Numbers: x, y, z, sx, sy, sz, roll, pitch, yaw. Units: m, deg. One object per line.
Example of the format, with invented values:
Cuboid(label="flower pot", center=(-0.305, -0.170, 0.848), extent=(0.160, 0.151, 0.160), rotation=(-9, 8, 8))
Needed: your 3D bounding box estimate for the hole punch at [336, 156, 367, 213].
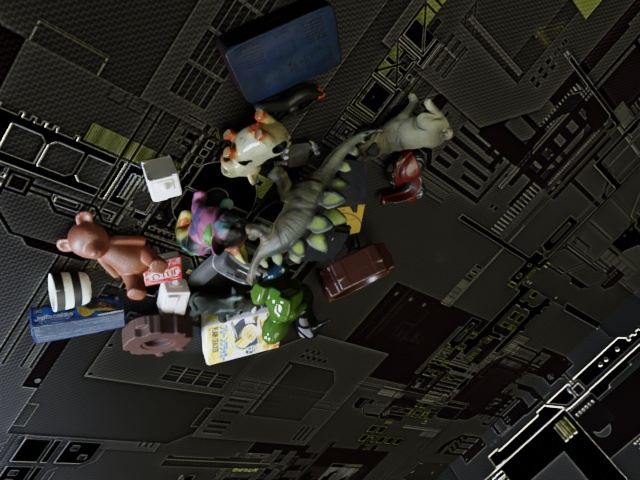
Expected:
Cuboid(label="hole punch", center=(0.067, -0.139, 1.303), extent=(0.116, 0.092, 0.142), rotation=(-1, 89, -26))

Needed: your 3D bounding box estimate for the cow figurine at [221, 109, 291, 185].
Cuboid(label="cow figurine", center=(-0.142, -0.189, 1.146), extent=(0.195, 0.085, 0.127), rotation=(-24, 147, 38))

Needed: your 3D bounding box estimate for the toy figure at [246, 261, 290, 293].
Cuboid(label="toy figure", center=(-0.144, 0.119, 1.455), extent=(0.064, 0.058, 0.154), rotation=(37, 108, -8))

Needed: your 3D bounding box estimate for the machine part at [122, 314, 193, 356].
Cuboid(label="machine part", center=(-0.412, 0.242, 1.361), extent=(0.179, 0.056, 0.179), rotation=(-9, 152, -5))

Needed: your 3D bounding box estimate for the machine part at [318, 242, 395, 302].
Cuboid(label="machine part", center=(0.097, 0.088, 1.484), extent=(0.201, 0.087, 0.201), rotation=(-25, 170, -7))

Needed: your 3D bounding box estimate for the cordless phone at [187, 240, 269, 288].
Cuboid(label="cordless phone", center=(-0.235, 0.081, 1.369), extent=(0.184, 0.089, 0.146), rotation=(-38, 137, 20))

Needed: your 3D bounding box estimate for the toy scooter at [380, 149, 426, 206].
Cuboid(label="toy scooter", center=(0.213, -0.154, 1.417), extent=(0.135, 0.075, 0.183), rotation=(-26, 140, -7))

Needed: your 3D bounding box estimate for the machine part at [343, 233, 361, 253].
Cuboid(label="machine part", center=(0.037, 0.003, 1.448), extent=(0.139, 0.084, 0.039), rotation=(-8, 163, -3))

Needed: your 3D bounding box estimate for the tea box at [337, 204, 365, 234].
Cuboid(label="tea box", center=(0.023, -0.061, 1.389), extent=(0.170, 0.068, 0.098), rotation=(-12, 132, -22))

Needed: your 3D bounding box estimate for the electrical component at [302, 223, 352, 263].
Cuboid(label="electrical component", center=(-0.003, -0.004, 1.334), extent=(0.134, 0.058, 0.114), rotation=(4, 124, -32))

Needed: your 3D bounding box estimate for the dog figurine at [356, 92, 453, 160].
Cuboid(label="dog figurine", center=(0.195, -0.238, 1.273), extent=(0.190, 0.172, 0.121), rotation=(-39, 125, -5))

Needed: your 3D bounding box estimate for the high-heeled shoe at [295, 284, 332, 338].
Cuboid(label="high-heeled shoe", center=(-0.077, 0.206, 1.578), extent=(0.145, 0.086, 0.248), rotation=(-25, 124, 36))

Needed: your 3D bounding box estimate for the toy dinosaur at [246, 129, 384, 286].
Cuboid(label="toy dinosaur", center=(-0.035, -0.080, 1.235), extent=(0.471, 0.199, 0.105), rotation=(-58, 161, 10))

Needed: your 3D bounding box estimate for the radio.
Cuboid(label="radio", center=(-0.075, -0.376, 1.068), extent=(0.230, 0.073, 0.130), rotation=(-26, 136, -6))

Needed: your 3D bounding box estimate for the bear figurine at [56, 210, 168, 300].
Cuboid(label="bear figurine", center=(-0.449, 0.029, 1.158), extent=(0.120, 0.132, 0.195), rotation=(-49, 140, 5))

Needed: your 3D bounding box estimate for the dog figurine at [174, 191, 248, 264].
Cuboid(label="dog figurine", center=(-0.234, -0.004, 1.186), extent=(0.108, 0.219, 0.191), rotation=(22, 113, -36))

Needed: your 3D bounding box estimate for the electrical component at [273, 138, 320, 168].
Cuboid(label="electrical component", center=(-0.052, -0.202, 1.244), extent=(0.102, 0.045, 0.078), rotation=(-6, 127, -25))

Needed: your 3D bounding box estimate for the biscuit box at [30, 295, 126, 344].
Cuboid(label="biscuit box", center=(-0.568, 0.185, 1.264), extent=(0.203, 0.059, 0.062), rotation=(-8, 131, -25))

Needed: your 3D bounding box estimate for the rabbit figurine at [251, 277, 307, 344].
Cuboid(label="rabbit figurine", center=(-0.111, 0.185, 1.404), extent=(0.159, 0.121, 0.170), rotation=(-33, 141, -61))

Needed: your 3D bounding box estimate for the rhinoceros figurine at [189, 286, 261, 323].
Cuboid(label="rhinoceros figurine", center=(-0.249, 0.161, 1.394), extent=(0.190, 0.073, 0.112), rotation=(6, 143, -29))
